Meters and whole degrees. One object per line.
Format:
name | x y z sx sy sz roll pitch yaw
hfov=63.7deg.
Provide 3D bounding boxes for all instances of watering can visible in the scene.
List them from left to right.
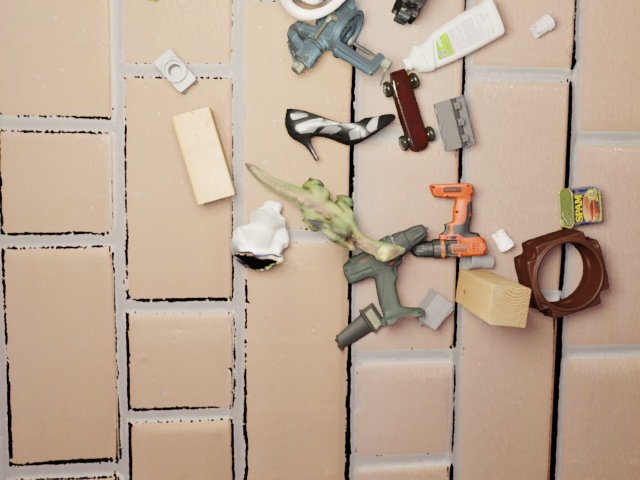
watering can | 0.000 -0.654 1.176 0.225 0.103 0.351 29 77 6

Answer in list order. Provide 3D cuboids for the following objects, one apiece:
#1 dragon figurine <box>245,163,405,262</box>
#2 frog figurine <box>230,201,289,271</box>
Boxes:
dragon figurine | 0.004 -0.059 1.166 0.409 0.245 0.121 26 98 -9
frog figurine | -0.142 -0.013 1.235 0.137 0.120 0.163 0 59 3
